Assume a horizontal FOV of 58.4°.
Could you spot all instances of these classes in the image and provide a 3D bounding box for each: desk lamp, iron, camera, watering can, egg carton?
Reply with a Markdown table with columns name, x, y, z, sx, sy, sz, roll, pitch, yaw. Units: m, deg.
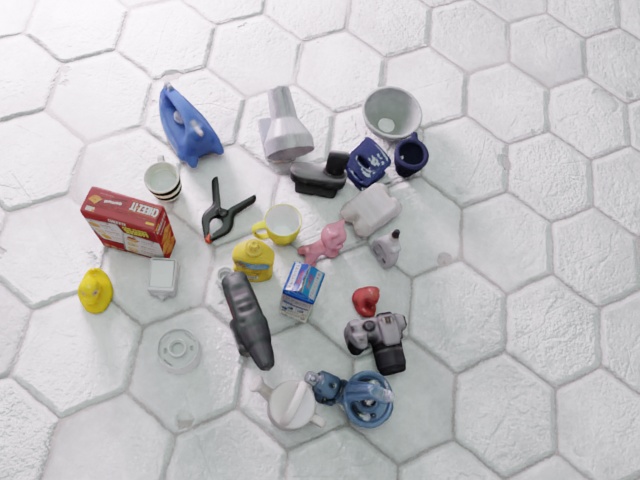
| name | x | y | z | sx | sy | sz | roll | pitch | yaw |
| --- | --- | --- | --- | --- | --- | --- | --- | --- | --- |
| desk lamp | -0.094 | -0.272 | 1.432 | 0.118 | 0.213 | 0.203 | -11 | 71 | -11 |
| iron | -0.349 | -0.319 | 1.454 | 0.119 | 0.141 | 0.258 | -31 | 76 | -17 |
| camera | 0.141 | 0.244 | 1.329 | 0.143 | 0.101 | 0.137 | -9 | 71 | -11 |
| watering can | -0.067 | 0.347 | 1.211 | 0.173 | 0.194 | 0.101 | 8 | 68 | -4 |
| egg carton | 0.131 | -0.078 | 1.467 | 0.150 | 0.069 | 0.107 | -36 | 78 | -19 |

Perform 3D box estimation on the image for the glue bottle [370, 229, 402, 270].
| name | x | y | z | sx | sy | sz | roll | pitch | yaw |
| --- | --- | --- | --- | --- | --- | --- | --- | --- | --- |
| glue bottle | 0.168 | 0.012 | 1.382 | 0.037 | 0.173 | 0.078 | -27 | 75 | -16 |

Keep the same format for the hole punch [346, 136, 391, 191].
| name | x | y | z | sx | sy | sz | roll | pitch | yaw |
| --- | --- | --- | --- | --- | --- | --- | --- | --- | --- |
| hole punch | 0.120 | -0.198 | 1.499 | 0.101 | 0.091 | 0.108 | -38 | 78 | -19 |

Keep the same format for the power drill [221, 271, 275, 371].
| name | x | y | z | sx | sy | sz | roll | pitch | yaw |
| --- | --- | --- | --- | --- | --- | --- | --- | --- | --- |
| power drill | -0.153 | 0.190 | 1.251 | 0.076 | 0.208 | 0.229 | -20 | 73 | -14 |

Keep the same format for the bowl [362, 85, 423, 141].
| name | x | y | z | sx | sy | sz | roll | pitch | yaw |
| --- | --- | --- | --- | --- | --- | --- | --- | --- | --- |
| bowl | 0.191 | -0.334 | 1.569 | 0.167 | 0.074 | 0.167 | 3 | 69 | -7 |

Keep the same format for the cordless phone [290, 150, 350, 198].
| name | x | y | z | sx | sy | sz | roll | pitch | yaw |
| --- | --- | --- | --- | --- | --- | --- | --- | --- | --- |
| cordless phone | 0.002 | -0.186 | 1.428 | 0.147 | 0.185 | 0.094 | 4 | 69 | -6 |

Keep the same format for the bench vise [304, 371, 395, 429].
| name | x | y | z | sx | sy | sz | roll | pitch | yaw |
| --- | --- | --- | --- | --- | --- | --- | --- | --- | --- |
| bench vise | 0.071 | 0.336 | 1.220 | 0.207 | 0.219 | 0.121 | 4 | 69 | -6 |

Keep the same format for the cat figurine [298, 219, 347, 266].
| name | x | y | z | sx | sy | sz | roll | pitch | yaw |
| --- | --- | --- | --- | --- | --- | --- | --- | --- | --- |
| cat figurine | 0.013 | 0.005 | 1.393 | 0.128 | 0.117 | 0.067 | -27 | 75 | -16 |

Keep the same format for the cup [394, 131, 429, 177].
| name | x | y | z | sx | sy | sz | roll | pitch | yaw |
| --- | --- | --- | --- | --- | --- | --- | --- | --- | --- |
| cup | 0.234 | -0.220 | 1.521 | 0.091 | 0.095 | 0.118 | 11 | 68 | -3 |

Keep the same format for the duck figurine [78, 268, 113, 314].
| name | x | y | z | sx | sy | sz | roll | pitch | yaw |
| --- | --- | --- | --- | --- | --- | --- | --- | --- | --- |
| duck figurine | -0.516 | 0.108 | 1.299 | 0.077 | 0.086 | 0.104 | -3 | 70 | -9 |

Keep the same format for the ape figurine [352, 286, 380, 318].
| name | x | y | z | sx | sy | sz | roll | pitch | yaw |
| --- | --- | --- | --- | --- | --- | --- | --- | --- | --- |
| ape figurine | 0.117 | 0.140 | 1.370 | 0.076 | 0.092 | 0.078 | 42 | 70 | 9 |
